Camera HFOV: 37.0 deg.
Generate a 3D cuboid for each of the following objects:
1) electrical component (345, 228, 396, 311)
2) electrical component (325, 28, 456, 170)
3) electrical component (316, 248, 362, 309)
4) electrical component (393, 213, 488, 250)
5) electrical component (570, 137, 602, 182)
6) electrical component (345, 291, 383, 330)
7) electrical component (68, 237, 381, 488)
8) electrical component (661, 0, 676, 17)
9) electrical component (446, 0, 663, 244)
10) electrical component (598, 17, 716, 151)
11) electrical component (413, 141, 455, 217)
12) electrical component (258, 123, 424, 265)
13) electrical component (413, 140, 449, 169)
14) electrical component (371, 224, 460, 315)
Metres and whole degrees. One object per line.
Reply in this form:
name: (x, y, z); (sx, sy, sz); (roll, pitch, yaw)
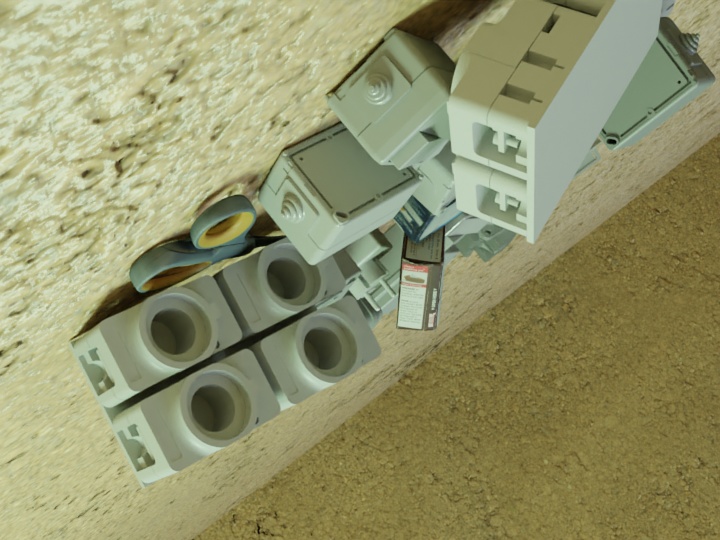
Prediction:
electrical component: (0.000, 0.000, 0.946); (0.066, 0.076, 0.047); (-41, 170, 11)
electrical component: (0.030, -0.099, 0.648); (0.062, 0.061, 0.096); (-43, 170, 19)
electrical component: (-0.068, 0.028, 0.883); (0.109, 0.056, 0.108); (-32, 168, -34)
electrical component: (0.087, -0.056, 1.056); (0.062, 0.061, 0.096); (-44, 169, 28)
electrical component: (0.180, -0.116, 1.114); (0.121, 0.078, 0.063); (-36, -168, -19)
electrical component: (-0.039, 0.051, 1.032); (0.057, 0.078, 0.113); (-27, 165, -41)
electrical component: (-0.083, 0.053, 0.729); (0.186, 0.105, 0.060); (-26, 178, -39)
electrical component: (0.194, -0.206, 0.786); (0.050, 0.055, 0.089); (-40, 170, 7)
electrical component: (0.118, -0.125, 0.644); (0.186, 0.060, 0.105); (-56, 156, -24)
electrical component: (0.212, -0.141, 0.787); (0.096, 0.061, 0.061); (-40, 169, 33)
electrical component: (0.074, -0.100, 0.827); (0.096, 0.061, 0.061); (-43, 171, -23)
electrical component: (-0.019, -0.049, 0.697); (0.096, 0.061, 0.061); (-32, 168, -37)
electrical component: (0.032, -0.093, 0.746); (0.064, 0.042, 0.081); (-36, 171, -36)
electrical component: (0.042, -0.006, 1.130); (0.113, 0.057, 0.078); (-42, 170, 15)
